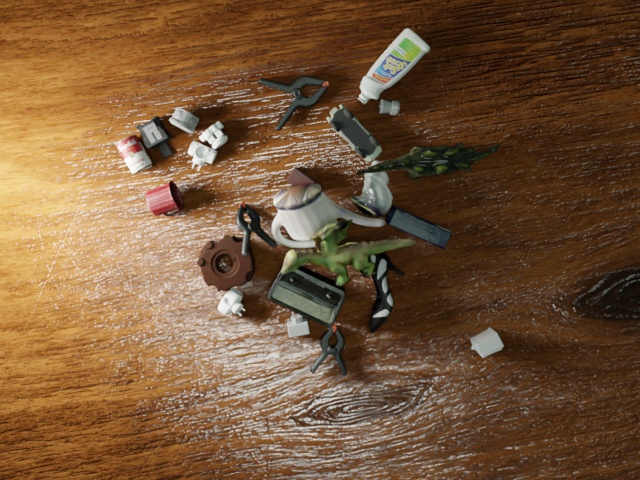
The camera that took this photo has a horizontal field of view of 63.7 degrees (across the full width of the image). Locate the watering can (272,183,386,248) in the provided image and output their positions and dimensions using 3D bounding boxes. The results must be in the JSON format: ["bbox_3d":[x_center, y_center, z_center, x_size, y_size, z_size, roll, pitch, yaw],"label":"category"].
[{"bbox_3d":[0.005,-0.078,1.548,0.346,0.106,0.220,-14,128,15],"label":"watering can"}]

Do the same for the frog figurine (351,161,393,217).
[{"bbox_3d":[0.180,-0.157,1.584,0.135,0.124,0.160,37,84,-41],"label":"frog figurine"}]

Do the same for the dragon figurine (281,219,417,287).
[{"bbox_3d":[0.080,0.020,1.524,0.410,0.238,0.125,-23,58,4],"label":"dragon figurine"}]
